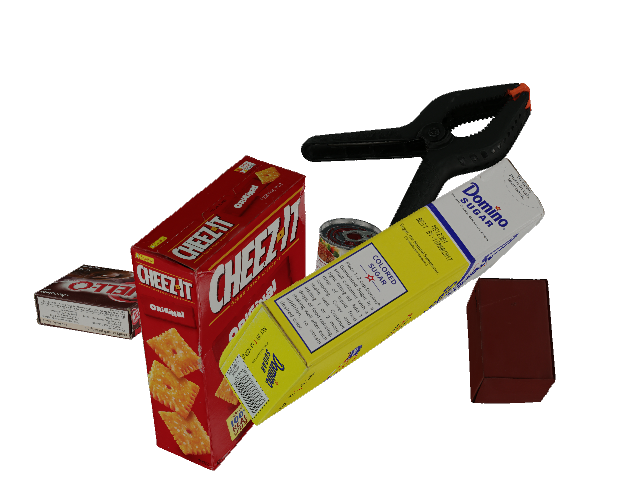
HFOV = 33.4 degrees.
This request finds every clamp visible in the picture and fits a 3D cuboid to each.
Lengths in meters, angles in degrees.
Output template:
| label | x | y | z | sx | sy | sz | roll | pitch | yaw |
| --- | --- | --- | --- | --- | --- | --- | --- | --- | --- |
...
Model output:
| label | x | y | z | sx | sy | sz | roll | pitch | yaw |
| --- | --- | --- | --- | --- | --- | --- | --- | --- | --- |
| clamp | 0.105 | -0.076 | 0.956 | 0.210 | 0.165 | 0.036 | -24 | -42 | -6 |

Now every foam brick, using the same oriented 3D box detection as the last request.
| label | x | y | z | sx | sy | sz | roll | pitch | yaw |
| --- | --- | --- | --- | --- | --- | --- | --- | --- | --- |
| foam brick | 0.134 | 0.071 | 0.759 | 0.051 | 0.078 | 0.053 | 2 | -27 | -1 |

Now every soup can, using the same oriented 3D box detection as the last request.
| label | x | y | z | sx | sy | sz | roll | pitch | yaw |
| --- | --- | --- | --- | --- | --- | --- | --- | --- | --- |
| soup can | 0.028 | 0.036 | 1.138 | 0.068 | 0.102 | 0.068 | 5 | 27 | -3 |

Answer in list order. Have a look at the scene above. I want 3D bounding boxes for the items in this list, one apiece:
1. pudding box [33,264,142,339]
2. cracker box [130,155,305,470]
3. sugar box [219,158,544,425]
| label | x | y | z | sx | sy | sz | roll | pitch | yaw |
| --- | --- | --- | --- | --- | --- | --- | --- | --- | --- |
| pudding box | -0.217 | 0.061 | 1.079 | 0.114 | 0.039 | 0.090 | 5 | 19 | 21 |
| cracker box | -0.076 | 0.062 | 0.910 | 0.072 | 0.214 | 0.164 | 18 | 39 | 24 |
| sugar box | 0.034 | 0.026 | 0.571 | 0.176 | 0.048 | 0.093 | -28 | -13 | -29 |
